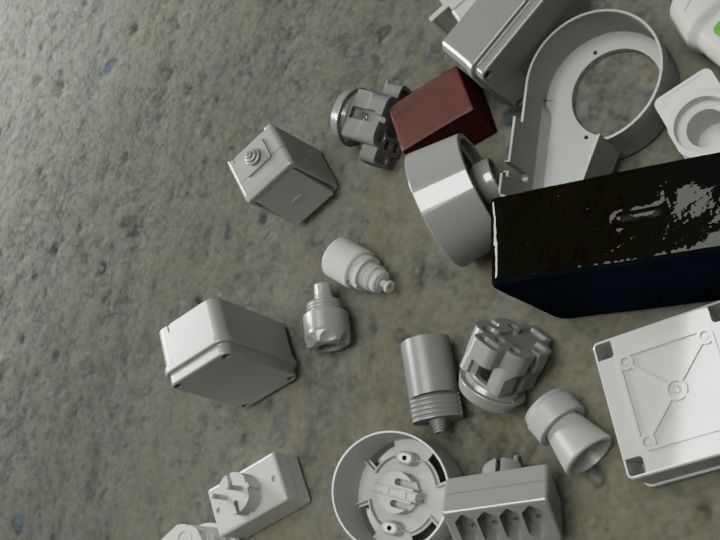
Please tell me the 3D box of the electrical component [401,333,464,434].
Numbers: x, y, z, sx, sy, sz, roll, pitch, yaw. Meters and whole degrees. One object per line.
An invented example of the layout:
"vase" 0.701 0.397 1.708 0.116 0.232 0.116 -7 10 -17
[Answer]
"electrical component" 0.062 0.099 0.915 0.043 0.043 0.081 -21 65 28

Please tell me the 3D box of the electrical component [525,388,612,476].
"electrical component" 0.162 0.125 0.838 0.045 0.045 0.055 -48 55 13

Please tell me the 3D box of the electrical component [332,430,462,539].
"electrical component" 0.035 0.185 0.894 0.099 0.064 0.099 -11 70 32

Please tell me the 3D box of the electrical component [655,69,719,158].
"electrical component" 0.272 -0.102 0.826 0.050 0.056 0.089 -33 60 22

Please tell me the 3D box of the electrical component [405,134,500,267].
"electrical component" 0.091 -0.064 0.909 0.060 0.108 0.108 -27 62 19

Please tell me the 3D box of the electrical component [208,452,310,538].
"electrical component" -0.104 0.204 0.976 0.083 0.076 0.047 -33 60 22

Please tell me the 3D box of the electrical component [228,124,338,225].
"electrical component" -0.076 -0.090 1.035 0.062 0.096 0.061 -40 58 19

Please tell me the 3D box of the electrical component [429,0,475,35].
"electrical component" 0.110 -0.240 0.988 0.081 0.042 0.063 -40 59 19

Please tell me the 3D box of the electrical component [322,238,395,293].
"electrical component" 0.000 0.000 0.990 0.078 0.040 0.040 30 94 37

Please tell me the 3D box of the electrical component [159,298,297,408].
"electrical component" -0.122 0.080 1.004 0.078 0.113 0.057 -32 57 23

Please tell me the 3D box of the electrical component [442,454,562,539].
"electrical component" 0.114 0.175 0.851 0.083 0.047 0.075 -12 31 18

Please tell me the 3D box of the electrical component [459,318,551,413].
"electrical component" 0.114 0.078 0.871 0.058 0.078 0.057 39 120 36

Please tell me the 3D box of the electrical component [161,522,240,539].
"electrical component" -0.151 0.275 1.002 0.080 0.051 0.080 -11 70 32

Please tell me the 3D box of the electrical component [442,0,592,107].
"electrical component" 0.139 -0.208 0.936 0.113 0.078 0.057 -50 52 11

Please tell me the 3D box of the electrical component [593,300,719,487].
"electrical component" 0.240 0.091 0.787 0.109 0.056 0.108 -23 64 27

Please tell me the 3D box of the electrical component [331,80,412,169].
"electrical component" 0.010 -0.141 1.017 0.057 0.058 0.078 20 88 34

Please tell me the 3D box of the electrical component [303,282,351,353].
"electrical component" -0.032 0.043 0.997 0.043 0.043 0.062 -19 64 29
